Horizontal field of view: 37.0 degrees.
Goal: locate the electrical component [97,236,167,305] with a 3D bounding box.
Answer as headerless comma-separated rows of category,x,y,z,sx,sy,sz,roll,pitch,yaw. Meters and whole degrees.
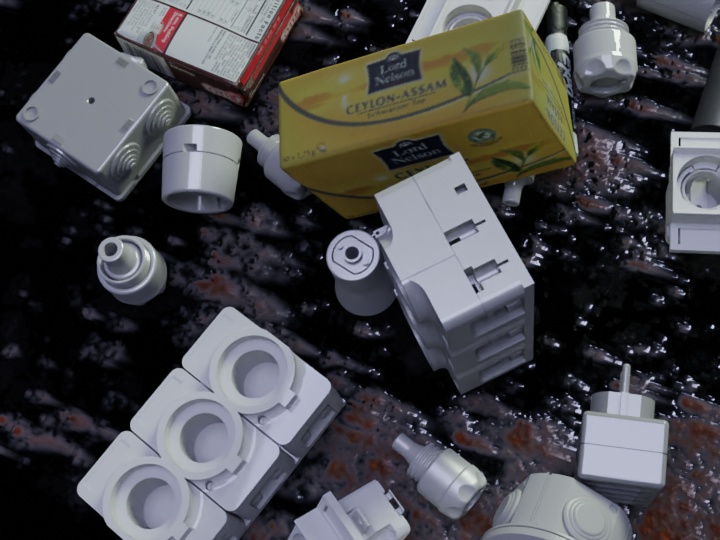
electrical component,-0.159,-0.003,0.732,0.043,0.062,0.043,-3,70,8

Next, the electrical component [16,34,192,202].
electrical component,-0.187,-0.113,0.783,0.100,0.048,0.099,33,79,18

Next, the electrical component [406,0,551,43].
electrical component,0.094,-0.189,0.757,0.079,0.063,0.121,22,75,16

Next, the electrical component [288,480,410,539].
electrical component,-0.008,0.161,0.644,0.064,0.081,0.042,-25,66,-32

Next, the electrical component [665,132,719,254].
electrical component,0.218,-0.045,0.685,0.042,0.063,0.081,3,71,11

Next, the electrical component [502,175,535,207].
electrical component,0.107,-0.073,0.729,0.035,0.035,0.061,9,75,12

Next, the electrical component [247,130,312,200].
electrical component,-0.055,-0.078,0.757,0.061,0.035,0.035,39,81,22

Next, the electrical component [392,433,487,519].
electrical component,0.046,0.124,0.669,0.061,0.035,0.035,37,80,21

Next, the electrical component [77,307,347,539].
electrical component,-0.093,0.110,0.681,0.089,0.061,0.150,35,79,19

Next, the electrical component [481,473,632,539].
electrical component,0.110,0.157,0.601,0.080,0.080,0.051,20,48,15

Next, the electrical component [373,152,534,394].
electrical component,0.056,0.010,0.645,0.062,0.150,0.089,-26,68,-1

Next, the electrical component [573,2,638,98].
electrical component,0.169,-0.154,0.743,0.043,0.043,0.062,-1,69,9

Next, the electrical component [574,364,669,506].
electrical component,0.154,0.094,0.636,0.047,0.083,0.075,6,72,11

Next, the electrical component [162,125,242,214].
electrical component,-0.112,-0.069,0.753,0.055,0.055,0.047,0,74,9

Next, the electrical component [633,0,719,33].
electrical component,0.212,-0.201,0.753,0.081,0.043,0.043,27,77,17

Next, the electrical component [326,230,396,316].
electrical component,0.000,0.000,0.703,0.044,0.065,0.044,-3,70,8
